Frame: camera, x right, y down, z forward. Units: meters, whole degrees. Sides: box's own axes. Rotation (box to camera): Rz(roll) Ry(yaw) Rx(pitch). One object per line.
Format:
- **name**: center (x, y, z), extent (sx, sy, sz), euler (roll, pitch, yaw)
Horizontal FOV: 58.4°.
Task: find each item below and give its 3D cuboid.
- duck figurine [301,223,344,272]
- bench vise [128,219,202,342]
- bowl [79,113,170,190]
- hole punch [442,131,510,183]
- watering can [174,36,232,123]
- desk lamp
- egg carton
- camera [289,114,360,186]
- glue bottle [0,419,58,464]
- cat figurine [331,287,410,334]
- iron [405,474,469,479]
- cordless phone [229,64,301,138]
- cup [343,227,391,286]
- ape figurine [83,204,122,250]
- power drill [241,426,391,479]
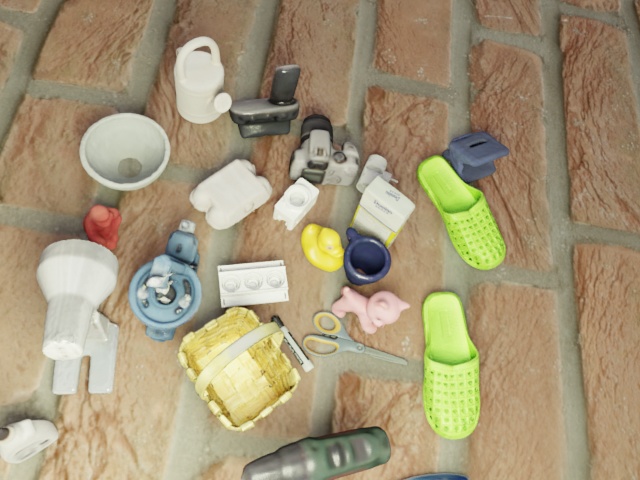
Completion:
- **duck figurine**: center (0.010, 0.004, 1.114), extent (0.078, 0.086, 0.104), euler (-35, 76, -22)
- **bench vise**: center (-0.264, 0.050, 0.969), extent (0.121, 0.219, 0.207), euler (-3, 67, -12)
- **bowl**: center (-0.376, -0.161, 1.121), extent (0.167, 0.074, 0.167), euler (4, 66, -9)
- **hole punch**: center (0.341, -0.194, 1.260), extent (0.109, 0.091, 0.101), euler (-21, 72, -18)
- **watering can**: center (-0.237, -0.327, 1.154), extent (0.173, 0.194, 0.101), euler (33, 65, 5)
- **desk lamp**: center (-0.383, 0.128, 0.915), extent (0.118, 0.213, 0.203), euler (0, 66, -10)
- **egg carton**: center (-0.173, -0.090, 1.130), extent (0.150, 0.069, 0.107), euler (-40, 78, -23)
- **camera**: center (0.011, -0.195, 1.194), extent (0.143, 0.101, 0.137), euler (4, 66, -8)
- **glue bottle**: center (-0.449, 0.295, 0.852), extent (0.078, 0.173, 0.037), euler (-30, 74, -21)
- **cat figurine**: center (0.095, 0.121, 1.061), extent (0.128, 0.117, 0.067), euler (26, 64, 2)
- **iron**: center (0.158, 0.443, 0.917), extent (0.259, 0.141, 0.118), euler (-24, 72, -19)
- **cordless phone**: center (-0.111, -0.297, 1.170), extent (0.148, 0.185, 0.094), euler (-14, 69, -16)
- **cup**: center (0.075, 0.040, 1.105), extent (0.092, 0.095, 0.117), euler (-24, 73, -19)
- **ape figurine**: center (-0.400, -0.033, 1.051), extent (0.076, 0.092, 0.078), euler (39, 66, 8)
- **power drill**: center (-0.012, 0.347, 0.891), extent (0.230, 0.208, 0.075), euler (-10, 68, -14)
